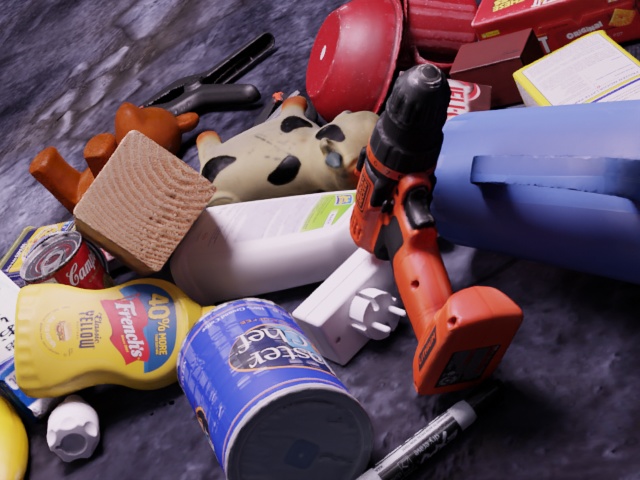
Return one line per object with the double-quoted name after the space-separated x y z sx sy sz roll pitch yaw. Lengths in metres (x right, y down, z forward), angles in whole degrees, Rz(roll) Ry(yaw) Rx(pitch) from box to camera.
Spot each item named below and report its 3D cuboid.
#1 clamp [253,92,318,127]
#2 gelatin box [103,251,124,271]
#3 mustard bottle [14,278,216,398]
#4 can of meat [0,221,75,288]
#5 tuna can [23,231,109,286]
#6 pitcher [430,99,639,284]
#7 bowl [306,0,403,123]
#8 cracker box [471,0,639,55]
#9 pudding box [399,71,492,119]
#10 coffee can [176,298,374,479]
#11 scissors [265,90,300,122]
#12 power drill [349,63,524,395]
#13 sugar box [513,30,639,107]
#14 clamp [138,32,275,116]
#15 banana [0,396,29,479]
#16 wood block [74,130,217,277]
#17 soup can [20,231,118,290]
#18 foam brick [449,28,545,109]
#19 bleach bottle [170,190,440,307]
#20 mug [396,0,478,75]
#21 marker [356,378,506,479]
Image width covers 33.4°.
-0.028 -0.112 1.156 0.120 0.039 0.171 -14 40 16 "clamp"
-0.212 -0.013 1.141 0.089 0.030 0.073 -22 69 15 "gelatin box"
-0.163 0.082 0.923 0.191 0.058 0.096 -3 68 -3 "mustard bottle"
-0.296 0.025 1.171 0.084 0.057 0.102 -10 36 28 "can of meat"
-0.261 0.034 1.094 0.086 0.086 0.034 -38 14 -12 "tuna can"
0.179 -0.040 0.762 0.144 0.149 0.243 -46 30 -24 "pitcher"
0.027 -0.185 1.104 0.162 0.055 0.162 -166 90 -72 "bowl"
0.263 -0.269 1.097 0.164 0.072 0.213 -11 37 33 "cracker box"
0.111 -0.109 0.989 0.090 0.039 0.113 9 41 4 "pudding box"
-0.036 0.116 0.756 0.102 0.102 0.140 -34 30 -5 "coffee can"
-0.101 -0.085 1.155 0.201 0.016 0.096 -53 25 -8 "scissors"
0.077 -0.003 0.740 0.057 0.184 0.188 -8 55 -15 "power drill"
0.240 -0.116 0.914 0.093 0.048 0.176 -27 34 6 "sugar box"
-0.151 -0.200 1.397 0.210 0.036 0.164 -16 32 25 "clamp"
-0.297 0.181 0.964 0.198 0.037 0.069 20 75 55 "banana"
-0.167 -0.028 0.990 0.091 0.090 0.206 -56 9 -9 "wood block"
-0.231 0.051 1.028 0.068 0.102 0.068 -23 31 14 "soup can"
0.174 -0.163 1.037 0.078 0.051 0.053 -8 38 35 "foam brick"
-0.006 0.001 0.944 0.251 0.068 0.102 -8 37 31 "bleach bottle"
0.117 -0.208 1.102 0.081 0.093 0.117 4 40 -10 "mug"
0.076 0.133 0.716 0.121 0.020 0.020 -36 30 -9 "marker"
